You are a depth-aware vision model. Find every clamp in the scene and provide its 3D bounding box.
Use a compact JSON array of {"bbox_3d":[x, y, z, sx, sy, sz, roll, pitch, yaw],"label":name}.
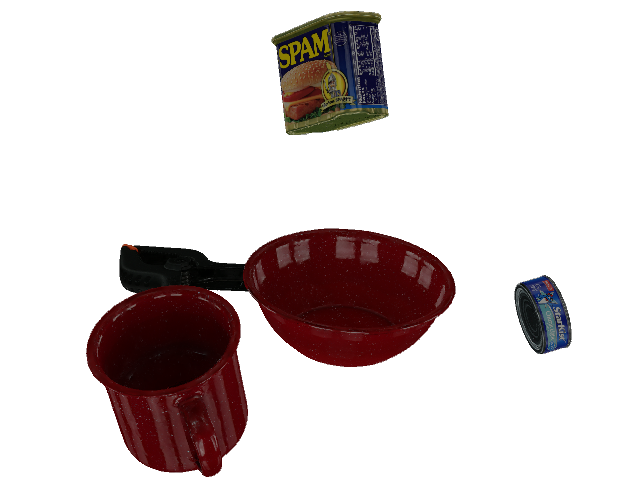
[{"bbox_3d":[-0.141,0.040,1.051,0.210,0.036,0.164,13,21,39],"label":"clamp"}]

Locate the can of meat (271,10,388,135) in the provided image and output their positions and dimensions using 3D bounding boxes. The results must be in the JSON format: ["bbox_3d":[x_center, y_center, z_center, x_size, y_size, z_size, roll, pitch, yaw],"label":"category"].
[{"bbox_3d":[0.008,-0.138,0.895,0.057,0.084,0.102,-5,-2,-39],"label":"can of meat"}]

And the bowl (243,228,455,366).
[{"bbox_3d":[0.021,0.050,0.822,0.162,0.055,0.162,3,27,-2],"label":"bowl"}]

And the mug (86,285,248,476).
[{"bbox_3d":[-0.084,0.095,0.651,0.093,0.081,0.117,-21,42,-17],"label":"mug"}]

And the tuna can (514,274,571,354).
[{"bbox_3d":[0.251,0.085,1.210,0.033,0.086,0.086,-15,2,-6],"label":"tuna can"}]
